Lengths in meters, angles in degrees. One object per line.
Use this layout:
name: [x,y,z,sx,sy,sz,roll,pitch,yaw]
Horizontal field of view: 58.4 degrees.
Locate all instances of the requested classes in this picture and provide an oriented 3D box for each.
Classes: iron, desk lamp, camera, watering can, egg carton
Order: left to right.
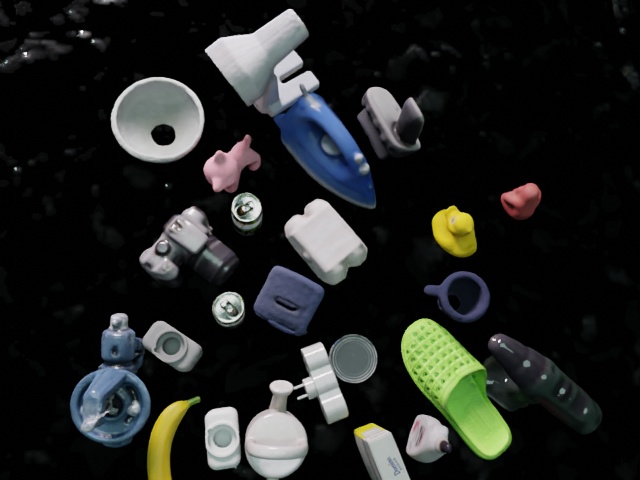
camera: [-0.222,0.029,1.012,0.137,0.100,0.143,38,75,3]
desk lamp: [-0.100,-0.320,1.052,0.203,0.213,0.118,-36,83,-13]
watering can: [-0.072,0.318,0.914,0.101,0.194,0.173,-16,79,-10]
egg carton: [0.010,0.004,1.063,0.107,0.069,0.150,-40,84,-14]
iron: [0.031,-0.176,1.071,0.119,0.141,0.258,-40,84,-14]

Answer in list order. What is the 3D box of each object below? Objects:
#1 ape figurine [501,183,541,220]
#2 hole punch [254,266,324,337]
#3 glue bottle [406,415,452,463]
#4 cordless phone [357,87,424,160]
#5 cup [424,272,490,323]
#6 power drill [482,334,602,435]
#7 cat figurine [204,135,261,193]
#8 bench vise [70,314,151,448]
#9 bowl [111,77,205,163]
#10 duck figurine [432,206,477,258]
ape figurine: [0.401,-0.083,1.121,0.078,0.092,0.076,8,76,-5]
hole punch: [-0.055,0.111,1.019,0.108,0.091,0.101,26,75,0]
glue bottle: [0.188,0.336,0.953,0.037,0.173,0.078,18,75,-2]
cordless phone: [0.145,-0.242,1.079,0.094,0.185,0.147,-29,82,-12]
cup: [0.240,0.108,1.054,0.118,0.095,0.092,11,76,-4]
power drill: [0.349,0.243,0.977,0.229,0.208,0.076,35,75,2]
cat figurine: [-0.166,-0.141,1.051,0.067,0.117,0.128,38,75,3]
bench vise: [-0.338,0.223,0.890,0.121,0.219,0.207,-16,79,-10]
bowl: [-0.298,-0.213,1.074,0.167,0.074,0.167,2,77,-7]
duck figurine: [0.267,-0.020,1.093,0.077,0.086,0.104,-30,82,-13]
